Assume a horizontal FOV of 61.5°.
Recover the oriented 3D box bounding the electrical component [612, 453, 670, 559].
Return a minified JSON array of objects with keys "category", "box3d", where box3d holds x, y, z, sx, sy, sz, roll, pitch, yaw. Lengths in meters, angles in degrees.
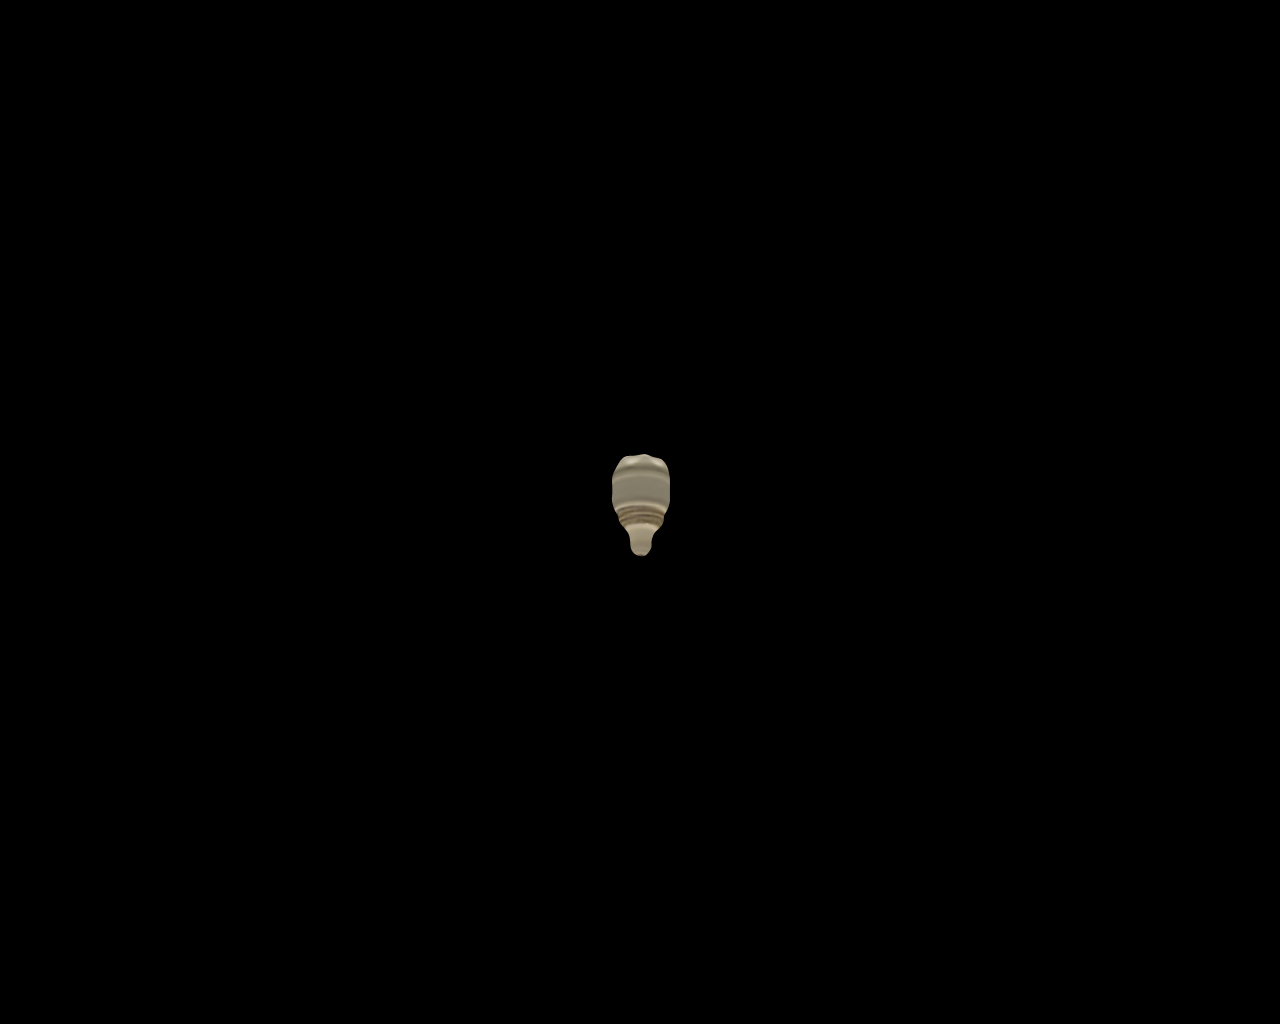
[{"category":"electrical component","box3d":[0.001,-0.003,0.650,0.035,0.061,0.035,0,-18,0]}]
